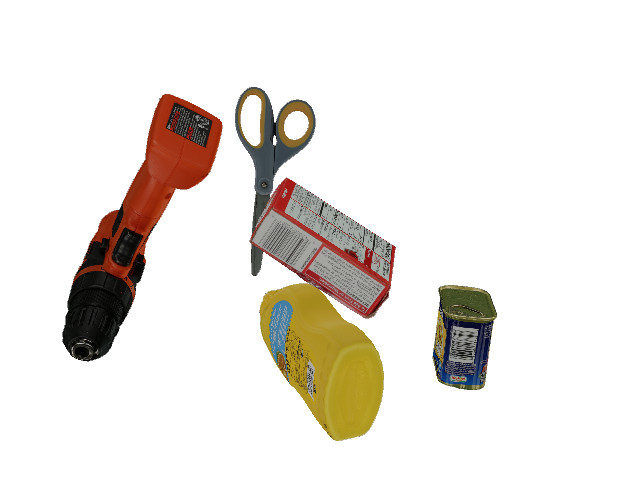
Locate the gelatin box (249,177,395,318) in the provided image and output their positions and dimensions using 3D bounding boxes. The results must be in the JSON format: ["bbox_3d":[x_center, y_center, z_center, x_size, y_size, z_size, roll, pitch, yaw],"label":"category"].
[{"bbox_3d":[0.003,0.004,0.668,0.089,0.030,0.073,33,18,-6],"label":"gelatin box"}]

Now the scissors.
[{"bbox_3d":[-0.042,-0.068,1.139,0.096,0.202,0.016,-9,-8,-10],"label":"scissors"}]

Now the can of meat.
[{"bbox_3d":[0.154,0.105,1.159,0.057,0.084,0.102,6,16,0],"label":"can of meat"}]

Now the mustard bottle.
[{"bbox_3d":[-0.010,0.093,0.972,0.058,0.096,0.192,-10,26,-23],"label":"mustard bottle"}]

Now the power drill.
[{"bbox_3d":[-0.149,-0.013,0.868,0.057,0.188,0.184,26,30,-16],"label":"power drill"}]
